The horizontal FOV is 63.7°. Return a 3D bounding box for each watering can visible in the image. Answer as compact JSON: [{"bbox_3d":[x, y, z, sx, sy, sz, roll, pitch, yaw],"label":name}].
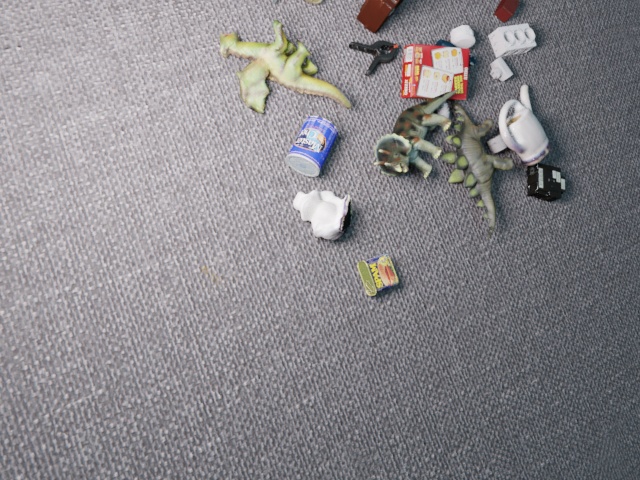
[{"bbox_3d":[0.704,-0.390,1.756,0.222,0.103,0.354,52,49,-12],"label":"watering can"}]

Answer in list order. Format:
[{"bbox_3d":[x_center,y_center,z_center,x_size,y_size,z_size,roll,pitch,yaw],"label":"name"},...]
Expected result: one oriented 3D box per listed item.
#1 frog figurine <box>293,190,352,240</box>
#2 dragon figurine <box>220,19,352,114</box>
[{"bbox_3d":[0.004,-0.072,1.433,0.159,0.122,0.138,8,83,18],"label":"frog figurine"},{"bbox_3d":[-0.122,-0.462,1.481,0.409,0.122,0.244,45,84,-4],"label":"dragon figurine"}]
